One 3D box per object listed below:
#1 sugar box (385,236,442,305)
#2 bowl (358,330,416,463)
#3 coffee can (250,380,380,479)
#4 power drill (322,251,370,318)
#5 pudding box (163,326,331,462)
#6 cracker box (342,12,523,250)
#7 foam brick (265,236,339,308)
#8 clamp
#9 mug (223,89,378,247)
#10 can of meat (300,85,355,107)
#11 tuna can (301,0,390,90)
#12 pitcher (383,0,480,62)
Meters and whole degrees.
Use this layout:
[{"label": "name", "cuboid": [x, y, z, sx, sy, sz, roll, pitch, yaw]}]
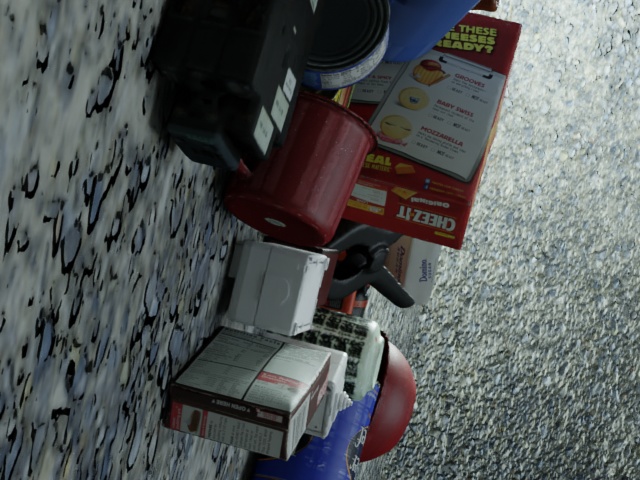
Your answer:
[{"label": "sugar box", "cuboid": [0.087, -0.003, 1.261, 0.176, 0.048, 0.093, -128, -137, -58]}, {"label": "bowl", "cuboid": [0.062, 0.185, 1.193, 0.162, 0.055, 0.162, -159, -90, -77]}, {"label": "coffee can", "cuboid": [-0.006, 0.200, 1.085, 0.103, 0.103, 0.140, 78, 27, -68]}, {"label": "power drill", "cuboid": [0.020, 0.060, 1.180, 0.187, 0.057, 0.184, -29, 128, -80]}, {"label": "pudding box", "cuboid": [-0.048, 0.106, 0.760, 0.113, 0.090, 0.039, -47, 148, -69]}, {"label": "cracker box", "cuboid": [0.068, -0.109, 0.906, 0.072, 0.164, 0.213, 93, 15, -53]}, {"label": "foam brick", "cuboid": [-0.020, 0.027, 0.920, 0.078, 0.053, 0.051, 4, 99, -79]}, {"label": "clamp", "cuboid": [0.053, 0.002, 1.036, 0.209, 0.036, 0.165, -2, 122, -47]}, {"label": "mug", "cuboid": [-0.023, -0.053, 0.731, 0.117, 0.093, 0.081, 39, 67, -45]}, {"label": "can of meat", "cuboid": [-0.003, -0.127, 0.799, 0.084, 0.057, 0.102, 83, 22, -69]}, {"label": "tuna can", "cuboid": [0.005, -0.147, 0.731, 0.034, 0.086, 0.086, 78, 27, -71]}, {"label": "pitcher", "cuboid": [0.090, -0.233, 0.793, 0.243, 0.149, 0.145, 134, -49, -56]}]
